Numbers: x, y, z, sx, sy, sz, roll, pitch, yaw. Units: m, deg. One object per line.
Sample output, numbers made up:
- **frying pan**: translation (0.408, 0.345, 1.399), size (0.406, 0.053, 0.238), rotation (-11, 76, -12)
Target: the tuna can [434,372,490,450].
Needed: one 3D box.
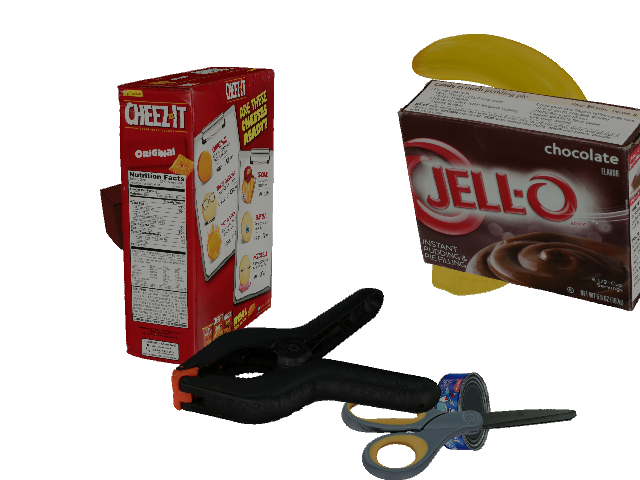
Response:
- **tuna can**: translation (0.157, 0.190, 1.186), size (0.034, 0.086, 0.086), rotation (-5, -3, 30)

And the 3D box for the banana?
- **banana**: translation (0.141, -0.115, 0.802), size (0.037, 0.070, 0.198), rotation (2, 32, -44)

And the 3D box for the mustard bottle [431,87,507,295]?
- **mustard bottle**: translation (0.153, -0.049, 1.013), size (0.096, 0.192, 0.058), rotation (-13, 23, -37)

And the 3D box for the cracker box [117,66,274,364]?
- **cracker box**: translation (-0.097, -0.027, 0.864), size (0.072, 0.214, 0.164), rotation (5, 15, 18)

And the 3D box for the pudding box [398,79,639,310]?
- **pudding box**: translation (0.097, -0.023, 0.497), size (0.114, 0.090, 0.039), rotation (12, 44, 31)

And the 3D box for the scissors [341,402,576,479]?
- **scissors**: translation (0.117, 0.165, 0.884), size (0.201, 0.016, 0.096), rotation (7, 40, 0)

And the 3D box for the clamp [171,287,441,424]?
- **clamp**: translation (-0.015, 0.077, 0.717), size (0.171, 0.039, 0.120), rotation (-2, 28, -9)

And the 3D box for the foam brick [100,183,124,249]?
- **foam brick**: translation (-0.187, -0.031, 1.130), size (0.078, 0.053, 0.051), rotation (-16, 29, -20)
